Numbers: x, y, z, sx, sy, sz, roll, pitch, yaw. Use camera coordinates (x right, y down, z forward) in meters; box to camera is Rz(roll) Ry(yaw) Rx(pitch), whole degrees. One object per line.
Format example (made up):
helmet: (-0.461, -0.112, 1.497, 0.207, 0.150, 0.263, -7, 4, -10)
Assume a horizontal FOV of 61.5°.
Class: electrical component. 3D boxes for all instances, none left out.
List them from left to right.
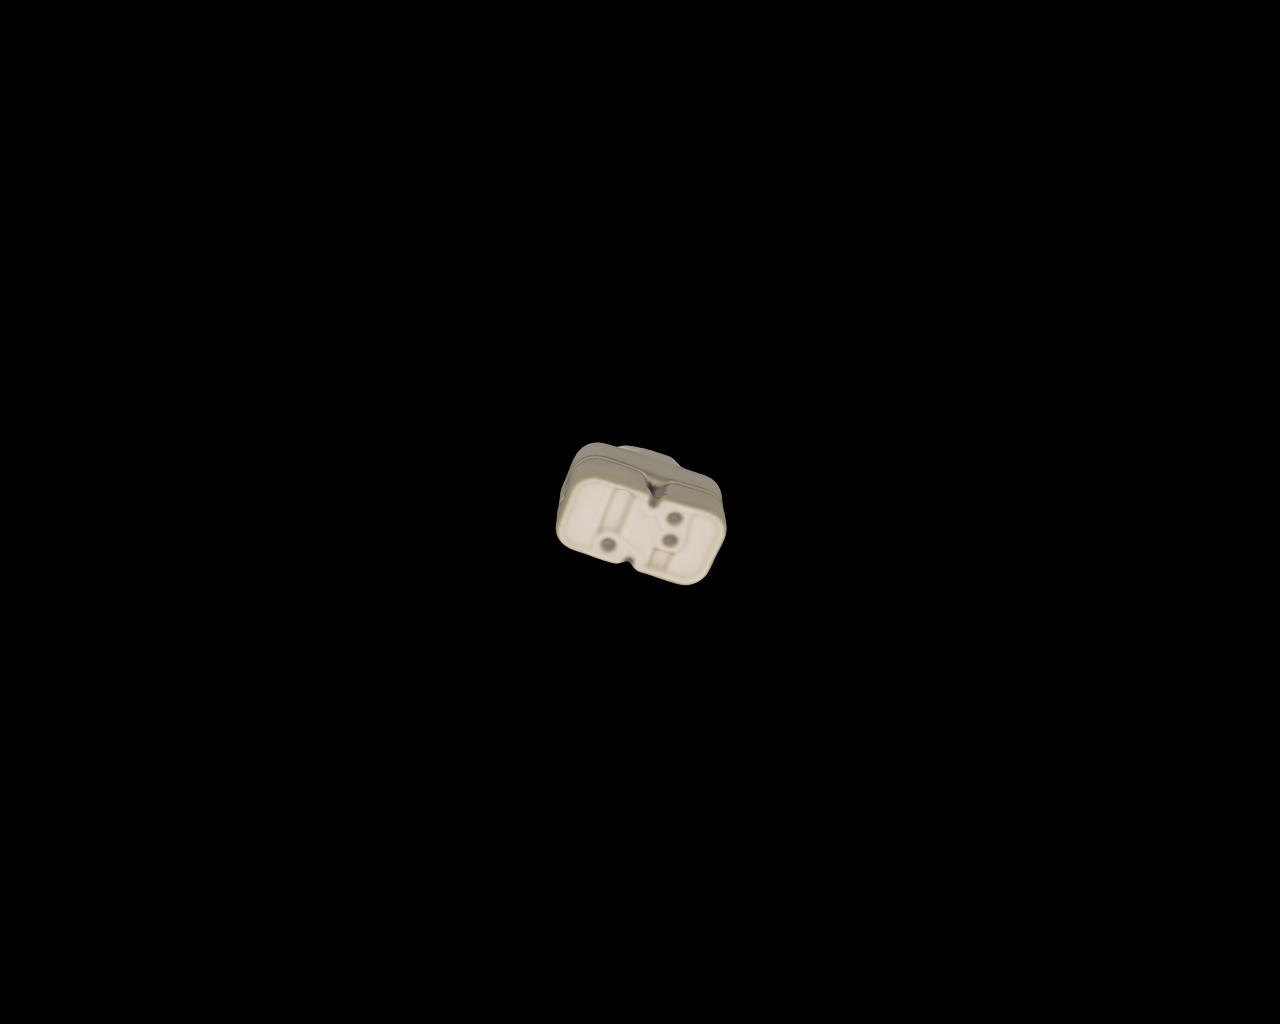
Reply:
electrical component: (0.001, -0.003, 0.650, 0.095, 0.053, 0.059, 18, 29, -10)
